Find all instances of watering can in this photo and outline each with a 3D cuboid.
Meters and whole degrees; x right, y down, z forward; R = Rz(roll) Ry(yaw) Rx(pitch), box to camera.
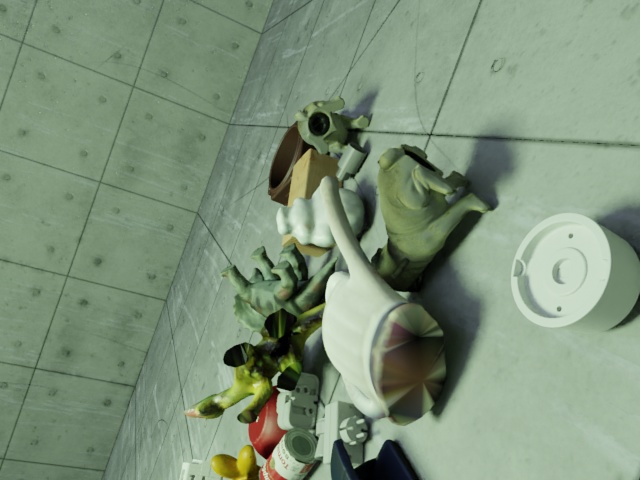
[{"bbox_3d":[0.064,0.092,0.690,0.225,0.104,0.344,18,118,62],"label":"watering can"}]

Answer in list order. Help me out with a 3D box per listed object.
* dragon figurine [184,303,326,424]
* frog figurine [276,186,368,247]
[{"bbox_3d":[-0.077,0.203,0.959,0.413,0.122,0.241,-37,-4,-11],"label":"dragon figurine"},{"bbox_3d":[0.003,-0.049,0.966,0.120,0.159,0.140,-41,37,50],"label":"frog figurine"}]
